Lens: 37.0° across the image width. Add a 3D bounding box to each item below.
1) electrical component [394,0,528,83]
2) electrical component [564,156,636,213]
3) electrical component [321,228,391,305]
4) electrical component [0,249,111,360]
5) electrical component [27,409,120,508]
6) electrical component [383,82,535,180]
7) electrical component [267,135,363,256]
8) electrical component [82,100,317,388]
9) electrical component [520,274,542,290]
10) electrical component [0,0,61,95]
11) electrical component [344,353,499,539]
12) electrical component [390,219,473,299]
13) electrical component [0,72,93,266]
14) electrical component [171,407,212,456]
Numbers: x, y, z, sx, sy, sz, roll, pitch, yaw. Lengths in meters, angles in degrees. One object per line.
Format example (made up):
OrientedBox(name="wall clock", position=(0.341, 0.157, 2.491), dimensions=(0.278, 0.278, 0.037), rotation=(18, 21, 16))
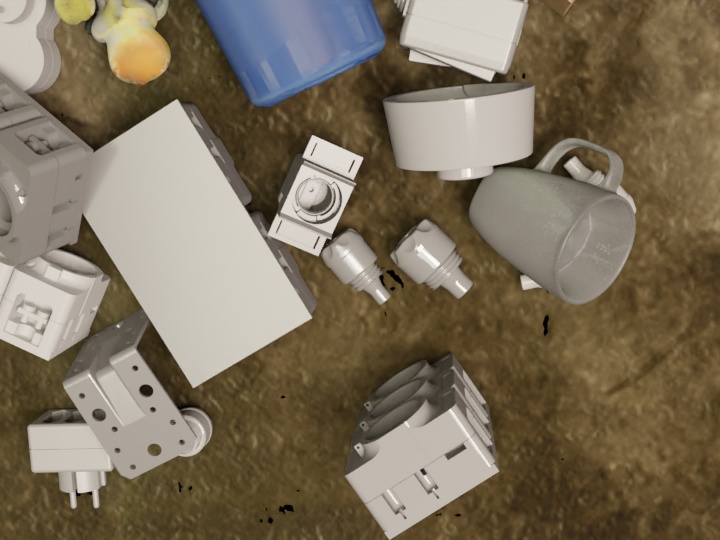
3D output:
OrientedBox(name="electrical component", position=(0.067, -0.175, 0.779), dimensions=(0.096, 0.061, 0.061), rotation=(16, 99, 2))
OrientedBox(name="electrical component", position=(0.176, -0.058, 0.802), dimensions=(0.035, 0.035, 0.061), rotation=(-41, 92, 9))
OrientedBox(name="electrical component", position=(0.000, 0.000, 0.825), dimensions=(0.035, 0.035, 0.061), rotation=(-39, 96, 9))
OrientedBox(name="electrical component", position=(-0.278, 0.001, 0.819), dimensions=(0.150, 0.089, 0.061), rotation=(25, 100, 1))
OrientedBox(name="electrical component", position=(-0.223, 0.153, 0.859), dimensions=(0.066, 0.047, 0.076), rotation=(-2, 98, 5))
OrientedBox(name="electrical component", position=(0.073, -0.097, 0.770), dimensions=(0.108, 0.108, 0.060), rotation=(-5, 104, 5))
OrientedBox(name="electrical component", position=(-0.035, -0.058, 0.803), dimensions=(0.042, 0.064, 0.081), rotation=(23, 100, -15))
OrientedBox(name="electrical component", position=(-0.126, -0.022, 0.818), dimensions=(0.105, 0.060, 0.186), rotation=(-31, 95, 8))
OrientedBox(name="electrical component", position=(0.152, 0.003, 0.813), dimensions=(0.061, 0.035, 0.035), rotation=(-12, 97, 9))
OrientedBox(name="electrical component", position=(-0.257, -0.200, 0.796), dimensions=(0.052, 0.073, 0.138), rotation=(5, 99, 4))
OrientedBox(name="electrical component", position=(0.043, 0.118, 0.780), dimensions=(0.089, 0.150, 0.061), rotation=(-34, 96, 9))
OrientedBox(name="electrical component", position=(0.058, -0.005, 0.815), dimensions=(0.062, 0.043, 0.043), rotation=(43, 99, -4))
OrientedBox(name="electrical component", position=(-0.272, -0.085, 0.778), dimensions=(0.150, 0.062, 0.089), rotation=(39, 131, 19))
OrientedBox(name="electrical component", position=(-0.137, 0.130, 0.841), dimensions=(0.035, 0.061, 0.035), rotation=(1, 98, 4))
